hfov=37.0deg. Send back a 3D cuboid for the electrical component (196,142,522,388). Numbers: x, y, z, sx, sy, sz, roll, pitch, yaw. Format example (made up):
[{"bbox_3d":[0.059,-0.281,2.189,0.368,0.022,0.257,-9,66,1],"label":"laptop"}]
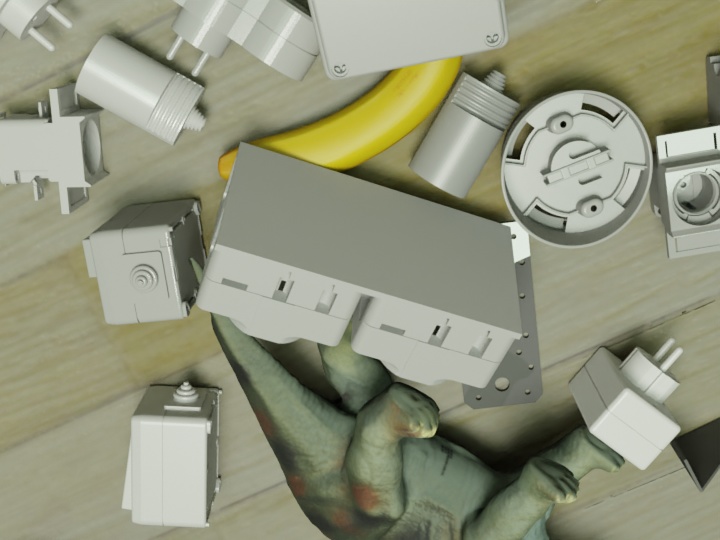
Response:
[{"bbox_3d":[0.000,0.000,0.673,0.186,0.105,0.060,17,128,-10],"label":"electrical component"}]

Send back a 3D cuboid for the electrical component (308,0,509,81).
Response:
[{"bbox_3d":[0.023,-0.175,0.614,0.109,0.056,0.108,-10,123,6],"label":"electrical component"}]

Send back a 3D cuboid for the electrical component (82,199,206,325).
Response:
[{"bbox_3d":[-0.139,-0.004,0.698,0.061,0.096,0.061,-5,106,6],"label":"electrical component"}]

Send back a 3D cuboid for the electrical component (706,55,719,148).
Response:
[{"bbox_3d":[0.259,-0.094,0.690,0.056,0.050,0.089,-7,105,3],"label":"electrical component"}]

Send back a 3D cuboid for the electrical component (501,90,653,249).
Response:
[{"bbox_3d":[0.137,-0.067,0.692,0.099,0.064,0.099,0,105,1],"label":"electrical component"}]

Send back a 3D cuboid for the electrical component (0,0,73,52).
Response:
[{"bbox_3d":[-0.216,-0.170,0.677,0.074,0.052,0.138,40,102,-9],"label":"electrical component"}]

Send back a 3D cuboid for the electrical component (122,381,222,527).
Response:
[{"bbox_3d":[-0.131,0.122,0.750,0.061,0.061,0.096,3,105,0],"label":"electrical component"}]

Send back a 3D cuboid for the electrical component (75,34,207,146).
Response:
[{"bbox_3d":[-0.137,-0.113,0.696,0.081,0.043,0.043,29,104,-7],"label":"electrical component"}]

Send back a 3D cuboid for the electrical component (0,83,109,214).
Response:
[{"bbox_3d":[-0.203,-0.080,0.707,0.064,0.042,0.081,0,105,3],"label":"electrical component"}]

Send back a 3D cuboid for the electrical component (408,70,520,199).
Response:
[{"bbox_3d":[0.070,-0.092,0.698,0.043,0.043,0.081,29,103,-7],"label":"electrical component"}]

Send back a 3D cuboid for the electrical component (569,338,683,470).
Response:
[{"bbox_3d":[0.188,0.077,0.721,0.047,0.083,0.075,37,103,-8],"label":"electrical component"}]

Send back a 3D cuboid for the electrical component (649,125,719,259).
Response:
[{"bbox_3d":[0.213,-0.053,0.695,0.042,0.063,0.081,-9,105,4],"label":"electrical component"}]

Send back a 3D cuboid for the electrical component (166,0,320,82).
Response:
[{"bbox_3d":[-0.094,-0.159,0.678,0.138,0.052,0.073,33,103,-8],"label":"electrical component"}]
